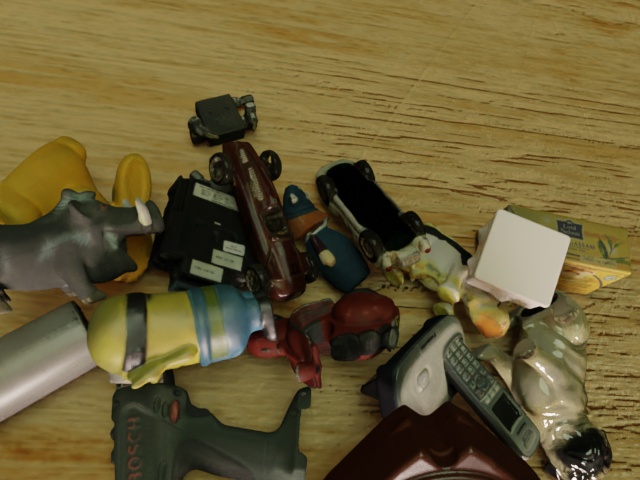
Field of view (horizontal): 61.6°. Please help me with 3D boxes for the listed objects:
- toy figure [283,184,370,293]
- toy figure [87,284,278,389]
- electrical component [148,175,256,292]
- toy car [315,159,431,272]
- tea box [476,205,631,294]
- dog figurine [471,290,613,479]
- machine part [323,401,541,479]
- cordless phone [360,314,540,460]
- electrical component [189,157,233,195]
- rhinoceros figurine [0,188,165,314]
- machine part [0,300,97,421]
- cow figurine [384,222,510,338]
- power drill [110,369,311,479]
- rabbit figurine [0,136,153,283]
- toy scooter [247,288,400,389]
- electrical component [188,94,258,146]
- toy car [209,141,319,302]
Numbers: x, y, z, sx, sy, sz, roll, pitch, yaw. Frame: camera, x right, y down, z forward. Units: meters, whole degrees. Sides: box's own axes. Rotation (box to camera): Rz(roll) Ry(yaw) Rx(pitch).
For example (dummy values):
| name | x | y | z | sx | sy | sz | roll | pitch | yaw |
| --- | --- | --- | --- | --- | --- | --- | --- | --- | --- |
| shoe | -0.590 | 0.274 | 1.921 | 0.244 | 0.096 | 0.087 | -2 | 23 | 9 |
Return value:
| name | x | y | z | sx | sy | sz | roll | pitch | yaw |
| --- | --- | --- | --- | --- | --- | --- | --- | --- | --- |
| toy figure | -0.001 | -0.003 | 0.680 | 0.058 | 0.064 | 0.154 | -39 | 80 | -8 |
| toy figure | -0.136 | 0.086 | 0.540 | 0.180 | 0.082 | 0.089 | -13 | 84 | -17 |
| electrical component | -0.134 | 0.004 | 0.633 | 0.115 | 0.058 | 0.134 | 21 | 58 | -23 |
| toy car | 0.061 | -0.036 | 0.678 | 0.073 | 0.056 | 0.202 | -24 | 50 | -14 |
| tea box | 0.307 | 0.016 | 0.719 | 0.170 | 0.098 | 0.068 | 11 | 66 | -9 |
| dog figurine | 0.303 | 0.176 | 0.661 | 0.172 | 0.121 | 0.190 | -36 | 92 | -19 |
| machine part | 0.109 | 0.274 | 0.508 | 0.201 | 0.087 | 0.201 | 41 | 98 | -12 |
| cordless phone | 0.151 | 0.188 | 0.596 | 0.184 | 0.088 | 0.146 | 47 | 46 | 12 |
| electrical component | -0.121 | -0.069 | 0.704 | 0.094 | 0.021 | 0.063 | 41 | 65 | 6 |
| rhinoceros figurine | -0.249 | 0.007 | 0.528 | 0.190 | 0.073 | 0.112 | -14 | 98 | -29 |
| machine part | -0.314 | 0.135 | 0.548 | 0.243 | 0.079 | 0.079 | -32 | 77 | -22 |
| cow figurine | 0.175 | 0.049 | 0.685 | 0.167 | 0.068 | 0.098 | 36 | 57 | 16 |
| power drill | -0.114 | 0.187 | 0.567 | 0.207 | 0.086 | 0.232 | 8 | 62 | -14 |
| rabbit figurine | -0.264 | -0.027 | 0.624 | 0.173 | 0.122 | 0.162 | 41 | 55 | -9 |
| toy scooter | 0.013 | 0.110 | 0.591 | 0.184 | 0.135 | 0.075 | -10 | 103 | -9 |
| electrical component | -0.130 | -0.164 | 0.730 | 0.102 | 0.045 | 0.078 | -13 | 72 | -17 |
| toy car | -0.063 | -0.027 | 0.627 | 0.089 | 0.053 | 0.202 | -10 | 78 | -40 |
